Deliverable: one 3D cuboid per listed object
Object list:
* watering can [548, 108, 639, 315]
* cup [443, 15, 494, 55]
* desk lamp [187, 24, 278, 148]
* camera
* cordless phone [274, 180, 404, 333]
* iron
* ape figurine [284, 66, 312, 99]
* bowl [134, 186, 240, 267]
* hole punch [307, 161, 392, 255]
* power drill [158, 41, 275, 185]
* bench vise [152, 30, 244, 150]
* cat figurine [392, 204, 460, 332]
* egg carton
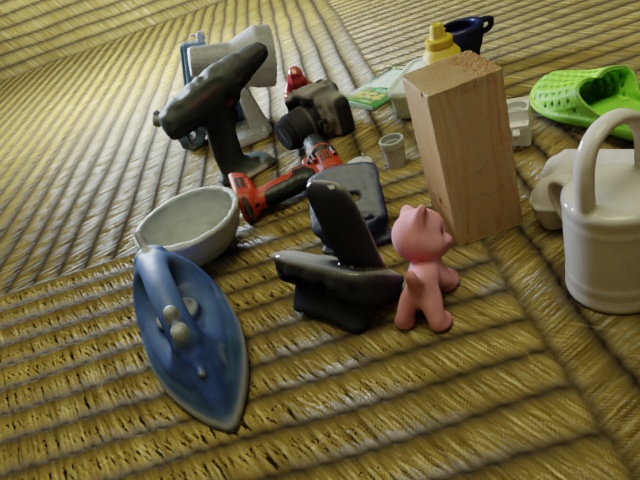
[{"bbox_3d":[0.287,-0.030,0.538,0.172,0.194,0.101,15,47,41],"label":"watering can"},{"bbox_3d":[0.294,-0.386,1.133,0.118,0.095,0.091,-24,33,-5],"label":"cup"},{"bbox_3d":[-0.164,-0.307,1.157,0.203,0.214,0.117,-24,33,-5],"label":"desk lamp"},{"bbox_3d":[-0.029,-0.240,1.092,0.137,0.101,0.142,-36,36,-22],"label":"camera"},{"bbox_3d":[0.006,0.002,0.649,0.147,0.185,0.094,9,43,37],"label":"cordless phone"},{"bbox_3d":[-0.159,0.090,0.652,0.119,0.142,0.257,-29,34,-12],"label":"iron"},{"bbox_3d":[-0.047,-0.330,1.238,0.078,0.092,0.076,-21,33,-1],"label":"ape figurine"},{"bbox_3d":[-0.189,-0.008,0.869,0.167,0.075,0.167,-14,34,10],"label":"bowl"},{"bbox_3d":[0.041,-0.045,0.785,0.108,0.091,0.101,-14,34,10],"label":"hole punch"},{"bbox_3d":[-0.161,-0.215,1.028,0.230,0.209,0.075,-34,35,-19],"label":"power drill"},{"bbox_3d":[-0.261,-0.310,1.207,0.208,0.220,0.121,-34,36,-20],"label":"bench vise"},{"bbox_3d":[0.110,0.018,0.633,0.067,0.118,0.128,-5,36,22],"label":"cat figurine"},{"bbox_3d":[0.328,-0.057,0.668,0.149,0.069,0.107,6,41,34],"label":"egg carton"}]
